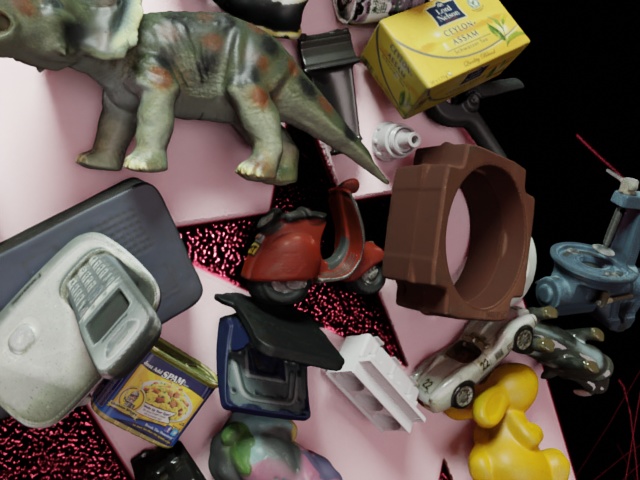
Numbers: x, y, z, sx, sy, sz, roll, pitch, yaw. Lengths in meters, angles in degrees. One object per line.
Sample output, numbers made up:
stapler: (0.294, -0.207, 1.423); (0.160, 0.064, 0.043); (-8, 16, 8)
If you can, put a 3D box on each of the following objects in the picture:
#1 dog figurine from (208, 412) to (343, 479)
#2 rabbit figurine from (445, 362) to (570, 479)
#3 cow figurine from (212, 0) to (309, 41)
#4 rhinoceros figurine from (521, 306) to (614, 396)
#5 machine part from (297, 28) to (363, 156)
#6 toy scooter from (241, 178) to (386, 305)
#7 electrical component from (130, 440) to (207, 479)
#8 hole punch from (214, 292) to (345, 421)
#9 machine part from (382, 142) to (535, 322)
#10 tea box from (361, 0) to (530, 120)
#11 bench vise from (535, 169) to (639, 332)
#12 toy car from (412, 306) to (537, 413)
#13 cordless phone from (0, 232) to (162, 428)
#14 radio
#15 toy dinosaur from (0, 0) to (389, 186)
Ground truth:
dog figurine: (-0.013, 0.280, 0.558); (0.108, 0.219, 0.191); (-41, 114, -19)
rabbit figurine: (0.259, 0.257, 0.765); (0.162, 0.122, 0.173); (20, 74, -18)
cow figurine: (-0.088, -0.260, 0.530); (0.167, 0.068, 0.098); (8, 99, -26)
rhinoceros figurine: (0.355, 0.169, 0.788); (0.190, 0.112, 0.073); (29, 55, -14)
machine part: (0.018, -0.166, 0.610); (0.084, 0.039, 0.138); (-18, 104, -30)
toy scooter: (-0.001, -0.002, 0.603); (0.184, 0.075, 0.135); (-3, 99, -29)
electrical component: (-0.133, 0.277, 0.544); (0.058, 0.134, 0.114); (-34, 112, -18)
hole punch: (-0.052, 0.125, 0.577); (0.142, 0.116, 0.092); (17, 107, -29)
machine part: (0.173, -0.006, 0.659); (0.201, 0.087, 0.201); (10, 87, -42)
tea box: (0.145, -0.220, 0.623); (0.170, 0.068, 0.098); (-31, 82, -24)
bench vise: (0.435, 0.025, 0.788); (0.224, 0.129, 0.240); (2, 115, -9)
toy car: (0.209, 0.154, 0.728); (0.202, 0.074, 0.056); (-38, 112, -15)
cordless phone: (-0.173, 0.080, 0.387); (0.146, 0.184, 0.088); (-50, 120, -11)
radio: (-0.234, 0.049, 0.497); (0.230, 0.073, 0.131); (-31, 111, -18)
toy dinosaur: (-0.104, -0.152, 0.511); (0.405, 0.131, 0.192); (0, 98, -32)
